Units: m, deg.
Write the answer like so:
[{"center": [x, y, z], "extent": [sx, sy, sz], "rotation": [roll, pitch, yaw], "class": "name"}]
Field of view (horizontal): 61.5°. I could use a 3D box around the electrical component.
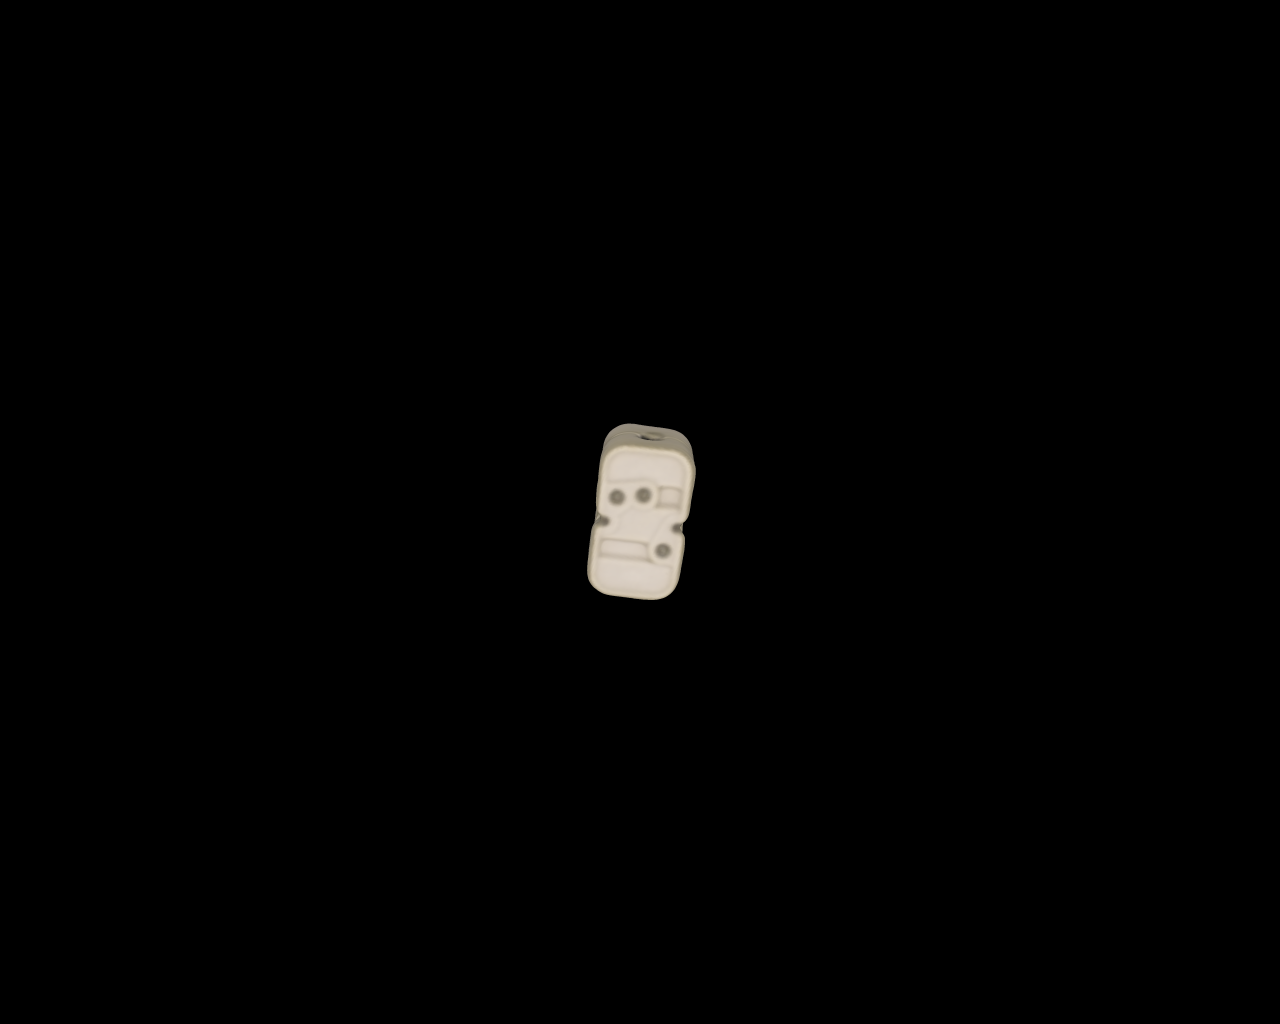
[{"center": [0.001, -0.003, 0.650], "extent": [0.054, 0.095, 0.059], "rotation": [7, 20, -2], "class": "electrical component"}]
